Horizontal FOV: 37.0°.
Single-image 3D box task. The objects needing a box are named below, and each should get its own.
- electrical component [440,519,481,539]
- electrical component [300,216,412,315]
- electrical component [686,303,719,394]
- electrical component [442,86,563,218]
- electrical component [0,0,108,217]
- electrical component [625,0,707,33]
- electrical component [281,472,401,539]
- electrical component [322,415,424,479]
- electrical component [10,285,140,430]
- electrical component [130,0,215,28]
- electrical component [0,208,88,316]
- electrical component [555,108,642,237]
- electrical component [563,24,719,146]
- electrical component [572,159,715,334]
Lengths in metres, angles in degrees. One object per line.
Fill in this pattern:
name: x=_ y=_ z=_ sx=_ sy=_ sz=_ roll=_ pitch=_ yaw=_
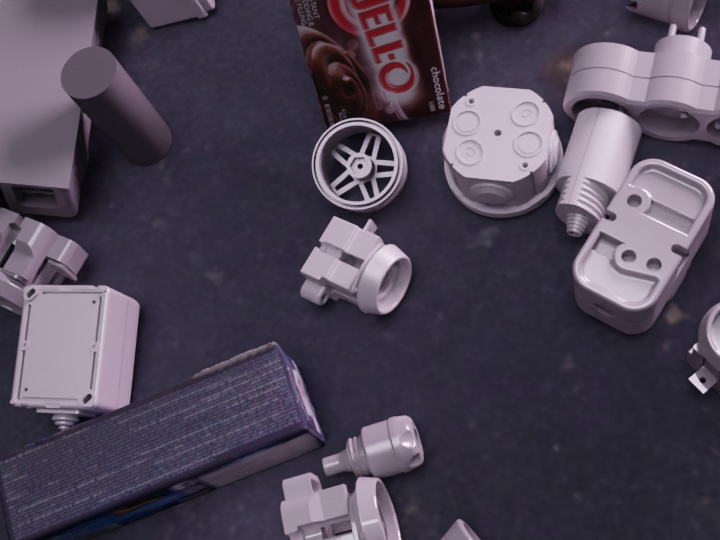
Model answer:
electrical component: x=0.047 y=0.183 z=0.629 sx=0.065 sy=0.044 sz=0.044 roll=-40 pitch=66 yaw=1
electrical component: x=0.000 y=0.000 z=0.709 sx=0.055 sy=0.048 sz=0.066 roll=24 pitch=76 yaw=28
electrical component: x=0.223 y=0.045 z=0.634 sx=0.066 sy=0.055 sz=0.048 roll=-40 pitch=66 yaw=-4
electrical component: x=0.094 y=-0.079 z=0.715 sx=0.080 sy=0.051 sz=0.080 roll=-4 pitch=68 yaw=11
electrical component: x=-0.252 y=-0.136 z=0.794 sx=0.105 sy=0.060 sz=0.186 roll=5 pitch=69 yaw=-6
electrical component: x=0.211 y=-0.188 z=0.737 sx=0.046 sy=0.040 sz=0.040 roll=24 pitch=76 yaw=25
electrical component: x=-0.009 y=0.157 z=0.643 sx=0.057 sy=0.058 sz=0.078 roll=-18 pitch=66 yaw=9
electrical component: x=0.007 y=0.114 z=0.668 sx=0.061 sy=0.035 sz=0.035 roll=-18 pitch=66 yaw=7
electrical component: x=-0.189 y=0.062 z=0.723 sx=0.062 sy=0.061 sz=0.096 roll=0 pitch=77 yaw=13
electrical component: x=-0.156 y=-0.259 z=0.811 sx=0.056 sy=0.108 sz=0.108 roll=-11 pitch=67 yaw=11
electrical component: x=-0.240 y=-0.003 z=0.758 sx=0.078 sy=0.058 sz=0.057 roll=20 pitch=72 yaw=20
electrical component: x=0.151 y=-0.059 z=0.698 sx=0.043 sy=0.043 sz=0.081 roll=16 pitch=73 yaw=18
electrical component: x=0.209 y=-0.129 z=0.707 sx=0.138 sy=0.052 sz=0.073 roll=11 pitch=72 yaw=17
electrical component: x=0.174 y=-0.012 z=0.665 sx=0.054 sy=0.059 sz=0.095 roll=30 pitch=78 yaw=21
